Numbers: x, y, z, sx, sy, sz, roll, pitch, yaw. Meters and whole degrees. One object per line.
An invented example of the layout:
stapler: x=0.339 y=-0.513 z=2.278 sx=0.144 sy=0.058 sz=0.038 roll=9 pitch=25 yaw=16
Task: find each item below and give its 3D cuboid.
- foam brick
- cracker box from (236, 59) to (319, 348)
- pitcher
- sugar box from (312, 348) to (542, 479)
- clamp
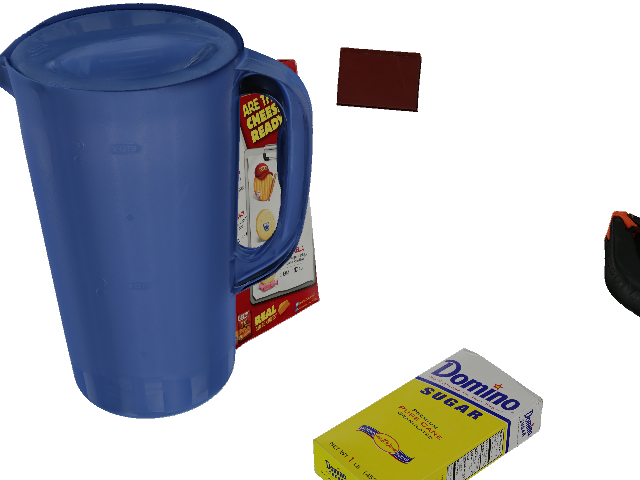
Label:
foam brick: x=0.055 y=-0.152 z=1.004 sx=0.078 sy=0.051 sz=0.053 roll=5 pitch=15 yaw=3
cracker box: x=-0.081 y=-0.027 z=0.860 sx=0.072 sy=0.214 sz=0.163 roll=5 pitch=20 yaw=35
pitcher: x=-0.099 y=-0.013 z=0.654 sx=0.144 sy=0.243 sz=0.149 roll=-24 pitch=39 yaw=-33
sugar box: x=0.090 y=0.160 z=0.881 sx=0.176 sy=0.048 sz=0.093 roll=-29 pitch=43 yaw=-29
clamp: x=0.255 y=0.043 z=0.713 sx=0.120 sy=0.039 sz=0.171 roll=-2 pitch=45 yaw=-19
